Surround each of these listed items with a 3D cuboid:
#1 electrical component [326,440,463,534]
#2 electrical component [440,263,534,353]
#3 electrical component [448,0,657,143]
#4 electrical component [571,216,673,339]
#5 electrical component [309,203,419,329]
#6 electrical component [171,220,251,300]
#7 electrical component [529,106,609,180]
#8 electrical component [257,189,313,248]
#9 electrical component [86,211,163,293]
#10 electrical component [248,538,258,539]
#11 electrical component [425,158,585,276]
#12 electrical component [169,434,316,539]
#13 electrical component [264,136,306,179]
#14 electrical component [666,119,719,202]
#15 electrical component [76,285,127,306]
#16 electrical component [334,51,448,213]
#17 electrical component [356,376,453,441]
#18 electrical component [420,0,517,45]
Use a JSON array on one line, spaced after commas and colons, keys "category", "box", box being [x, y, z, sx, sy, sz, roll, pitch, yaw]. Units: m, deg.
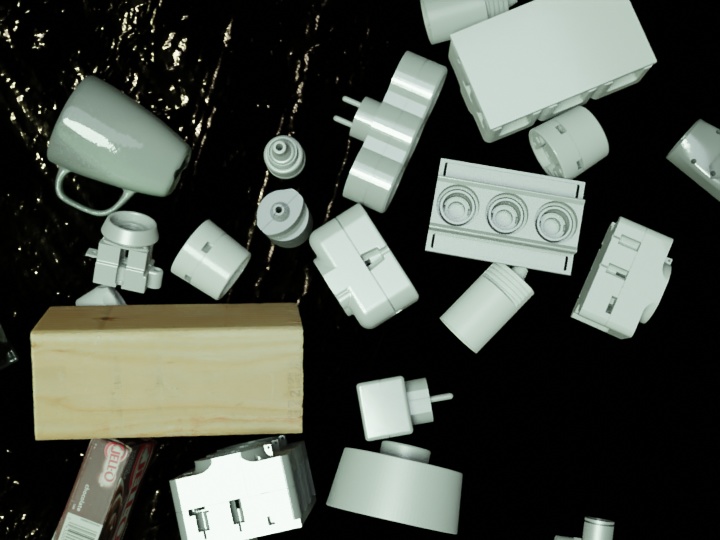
[{"category": "electrical component", "box": [0.032, 0.172, 0.872, 0.108, 0.108, 0.060, 12, 79, 3]}, {"category": "electrical component", "box": [0.111, 0.027, 0.913, 0.043, 0.043, 0.081, 44, 87, 5]}, {"category": "electrical component", "box": [0.161, -0.181, 0.923, 0.150, 0.061, 0.089, -22, 84, 0]}, {"category": "electrical component", "box": [0.224, 0.009, 0.907, 0.056, 0.050, 0.089, 24, 86, 4]}, {"category": "electrical component", "box": [0.000, 0.000, 0.914, 0.059, 0.053, 0.095, -32, 84, -2]}, {"category": "electrical component", "box": [-0.126, -0.007, 0.920, 0.047, 0.055, 0.055, 35, 87, 1]}, {"category": "electrical component", "box": [0.179, -0.107, 0.919, 0.047, 0.055, 0.055, -31, 84, -5]}, {"category": "electrical component", "box": [-0.064, -0.045, 0.907, 0.043, 0.081, 0.043, 0, 85, 2]}, {"category": "electrical component", "box": [-0.199, -0.017, 0.918, 0.066, 0.048, 0.055, 13, 114, -4]}, {"category": "electrical component", "box": [-0.101, 0.258, 0.898, 0.064, 0.042, 0.081, -38, 84, 0]}, {"category": "electrical component", "box": [0.121, -0.043, 0.910, 0.121, 0.063, 0.078, 10, 85, 3]}, {"category": "electrical component", "box": [-0.089, 0.171, 0.852, 0.089, 0.150, 0.061, -13, 85, 1]}, {"category": "electrical component", "box": [-0.066, -0.099, 0.922, 0.035, 0.061, 0.035, 0, 84, 2]}, {"category": "electrical component", "box": [0.317, -0.102, 0.918, 0.077, 0.043, 0.079, 41, 87, 5]}, {"category": "electrical component", "box": [-0.231, 0.043, 0.924, 0.062, 0.043, 0.043, -32, 84, 0]}, {"category": "electrical component", "box": [0.015, -0.125, 0.927, 0.074, 0.052, 0.138, 24, 85, 4]}, {"category": "electrical component", "box": [0.039, 0.111, 0.896, 0.077, 0.065, 0.047, -10, 84, 1]}, {"category": "electrical component", "box": [0.097, -0.228, 0.939, 0.081, 0.043, 0.043, -14, 84, 1]}]
